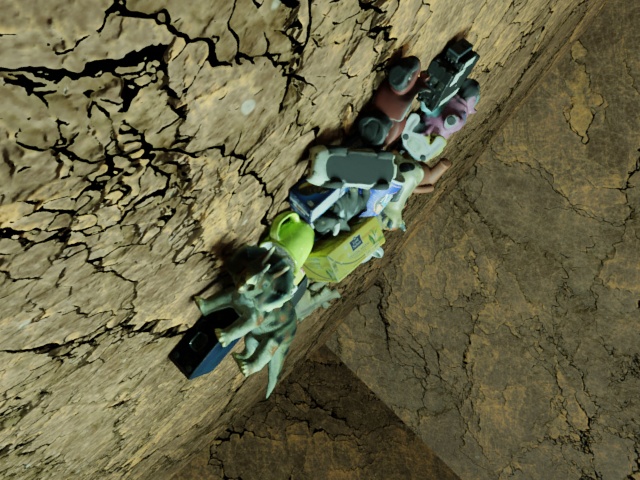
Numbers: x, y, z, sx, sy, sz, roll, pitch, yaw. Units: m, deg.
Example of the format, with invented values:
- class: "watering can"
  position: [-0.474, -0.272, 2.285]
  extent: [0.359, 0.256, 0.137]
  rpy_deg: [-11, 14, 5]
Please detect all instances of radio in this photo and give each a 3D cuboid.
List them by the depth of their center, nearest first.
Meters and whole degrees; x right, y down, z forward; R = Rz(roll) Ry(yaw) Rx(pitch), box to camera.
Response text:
- class: "radio"
  position: [-0.216, 0.193, 1.165]
  extent: [0.229, 0.073, 0.131]
  rpy_deg: [-51, 166, 9]

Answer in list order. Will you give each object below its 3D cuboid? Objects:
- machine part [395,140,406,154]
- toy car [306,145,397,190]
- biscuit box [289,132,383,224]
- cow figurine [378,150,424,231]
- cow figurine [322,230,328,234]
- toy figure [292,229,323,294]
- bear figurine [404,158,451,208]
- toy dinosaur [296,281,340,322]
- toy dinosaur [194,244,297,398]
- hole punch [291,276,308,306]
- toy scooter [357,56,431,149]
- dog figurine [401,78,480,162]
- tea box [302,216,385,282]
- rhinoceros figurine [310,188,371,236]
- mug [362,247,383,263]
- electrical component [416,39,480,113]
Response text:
- class: "machine part"
  position: [0.182, -0.194, 1.362]
  extent: [0.084, 0.039, 0.138]
  rpy_deg: [-23, 155, -50]
- class: "toy car"
  position: [0.061, -0.127, 0.950]
  extent: [0.201, 0.056, 0.073]
  rpy_deg: [-3, 102, -40]
- class: "biscuit box"
  position: [0.031, -0.123, 1.018]
  extent: [0.203, 0.063, 0.059]
  rpy_deg: [-43, 166, -19]
- class: "cow figurine"
  position: [0.180, -0.106, 1.297]
  extent: [0.085, 0.127, 0.194]
  rpy_deg: [8, 123, -45]
- class: "cow figurine"
  position: [-0.003, -0.006, 1.272]
  extent: [0.167, 0.068, 0.098]
  rpy_deg: [-50, 161, 11]
- class: "toy figure"
  position: [-0.062, 0.051, 1.185]
  extent: [0.180, 0.082, 0.089]
  rpy_deg: [-58, -157, -16]
- class: "bear figurine"
  position: [0.249, -0.176, 1.471]
  extent: [0.196, 0.120, 0.131]
  rpy_deg: [-25, 152, -47]
- class: "toy dinosaur"
  position: [-0.064, 0.178, 1.558]
  extent: [0.198, 0.105, 0.471]
  rpy_deg: [-44, 157, 5]
- class: "toy dinosaur"
  position: [-0.107, 0.155, 1.048]
  extent: [0.192, 0.131, 0.404]
  rpy_deg: [-32, 140, -10]
- class: "hole punch"
  position: [-0.091, 0.118, 1.269]
  extent: [0.142, 0.092, 0.115]
  rpy_deg: [-49, 170, -25]
- class: "toy scooter"
  position: [0.145, -0.252, 0.975]
  extent: [0.135, 0.075, 0.183]
  rpy_deg: [-34, 158, -47]
- class: "dog figurine"
  position: [0.300, -0.294, 1.288]
  extent: [0.219, 0.108, 0.191]
  rpy_deg: [-36, 163, -50]
- class: "tea box"
  position: [0.048, 0.017, 1.140]
  extent: [0.098, 0.068, 0.169]
  rpy_deg: [-3, -151, 46]
- class: "rhinoceros figurine"
  position: [0.040, -0.067, 1.110]
  extent: [0.190, 0.073, 0.112]
  rpy_deg: [-30, 134, -60]
- class: "mug"
  position: [0.098, 0.011, 1.286]
  extent: [0.081, 0.110, 0.107]
  rpy_deg: [-59, 163, -9]
- class: "electrical component"
  position: [0.270, -0.349, 1.121]
  extent: [0.115, 0.058, 0.134]
  rpy_deg: [-41, 166, -33]
